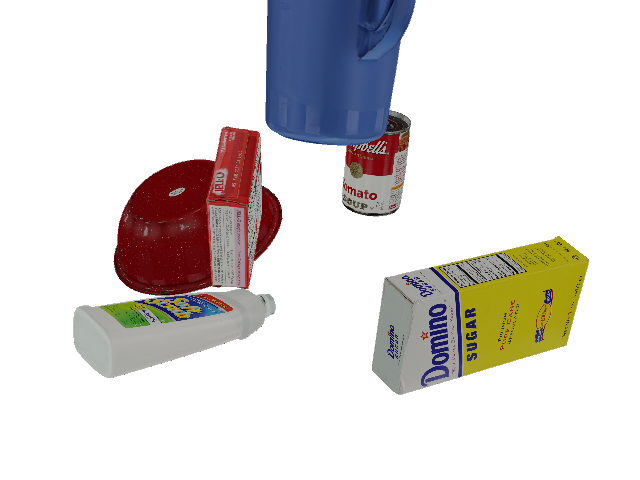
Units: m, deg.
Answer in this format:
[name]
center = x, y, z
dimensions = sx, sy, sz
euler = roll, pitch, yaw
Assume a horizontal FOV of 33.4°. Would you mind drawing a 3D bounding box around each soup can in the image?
[soup can]
center = 0.060, -0.086, 1.175
dimensions = 0.068, 0.102, 0.068
euler = 4, 29, -2

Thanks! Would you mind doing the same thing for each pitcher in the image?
[pitcher]
center = 0.020, -0.206, 0.899
dimensions = 0.145, 0.243, 0.149
euler = 8, 17, 11

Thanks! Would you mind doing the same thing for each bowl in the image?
[bowl]
center = -0.119, -0.024, 0.953
dimensions = 0.162, 0.055, 0.162
euler = -13, 37, 10

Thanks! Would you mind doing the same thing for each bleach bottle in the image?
[bleach bottle]
center = -0.170, 0.101, 1.323
dimensions = 0.250, 0.068, 0.103
euler = -12, 29, -36

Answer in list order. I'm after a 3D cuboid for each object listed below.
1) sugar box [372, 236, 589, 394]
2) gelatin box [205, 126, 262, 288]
[sugar box]
center = 0.130, 0.060, 0.863
dimensions = 0.175, 0.093, 0.048
euler = -14, 36, -28
[gelatin box]
center = -0.060, -0.022, 0.741
dimensions = 0.030, 0.073, 0.089
euler = 4, -42, 2
